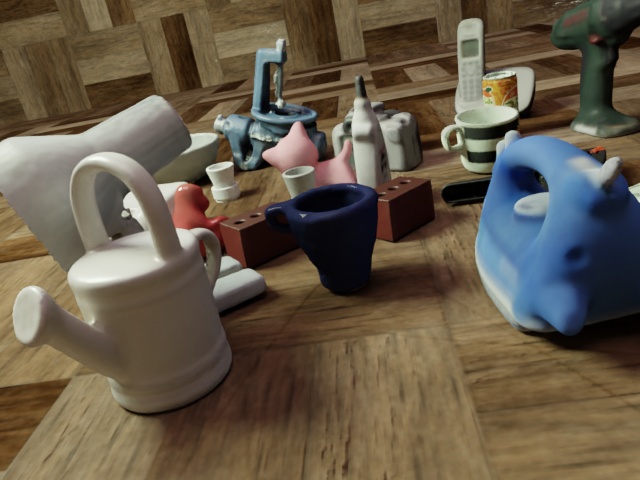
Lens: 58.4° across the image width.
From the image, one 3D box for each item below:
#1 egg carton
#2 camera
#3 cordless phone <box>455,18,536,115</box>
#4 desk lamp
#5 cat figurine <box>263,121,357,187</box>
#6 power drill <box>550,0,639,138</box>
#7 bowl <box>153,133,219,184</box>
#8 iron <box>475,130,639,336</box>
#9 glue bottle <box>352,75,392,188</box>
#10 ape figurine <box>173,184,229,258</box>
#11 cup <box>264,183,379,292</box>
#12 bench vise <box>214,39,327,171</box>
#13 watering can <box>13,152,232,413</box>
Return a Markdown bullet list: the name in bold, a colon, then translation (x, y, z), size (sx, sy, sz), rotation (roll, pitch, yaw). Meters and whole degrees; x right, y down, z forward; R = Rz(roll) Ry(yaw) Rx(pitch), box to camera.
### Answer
- **egg carton**: translation (-0.231, -0.029, 0.790), size (0.107, 0.069, 0.150), rotation (-6, 23, 14)
- **camera**: translation (0.109, -0.181, 0.950), size (0.142, 0.101, 0.137), rotation (7, 29, 38)
- **cordless phone**: translation (0.324, -0.322, 1.073), size (0.147, 0.185, 0.094), rotation (1, 25, 28)
- **desk lamp**: translation (-0.181, -0.017, 0.545), size (0.204, 0.214, 0.117), rotation (-24, 25, -27)
- **cat figurine**: translation (-0.010, -0.110, 0.813), size (0.127, 0.118, 0.067), rotation (-6, 23, 13)
- **power drill**: translation (0.430, -0.266, 0.856), size (0.075, 0.209, 0.229), rotation (-15, 22, -8)
- **bowl**: translation (-0.263, -0.145, 1.078), size (0.167, 0.075, 0.167), rotation (-10, 22, 4)
- **iron**: translation (0.188, -0.028, 0.489), size (0.118, 0.142, 0.258), rotation (-12, 22, -2)
- **glue bottle**: translation (0.063, -0.125, 0.740), size (0.037, 0.173, 0.078), rotation (-5, 23, 16)
- **ape figurine**: translation (-0.155, -0.027, 0.719), size (0.076, 0.092, 0.077), rotation (-27, 27, -34)
- **cup**: translation (0.005, 0.002, 0.567), size (0.117, 0.095, 0.092), rotation (-3, 24, 20)
- **bench vise**: translation (-0.104, -0.238, 1.033), size (0.207, 0.220, 0.121), rotation (-10, 22, 4)
- **watering can**: translation (-0.142, 0.030, 0.439), size (0.100, 0.194, 0.173), rotation (-6, 23, 14)
